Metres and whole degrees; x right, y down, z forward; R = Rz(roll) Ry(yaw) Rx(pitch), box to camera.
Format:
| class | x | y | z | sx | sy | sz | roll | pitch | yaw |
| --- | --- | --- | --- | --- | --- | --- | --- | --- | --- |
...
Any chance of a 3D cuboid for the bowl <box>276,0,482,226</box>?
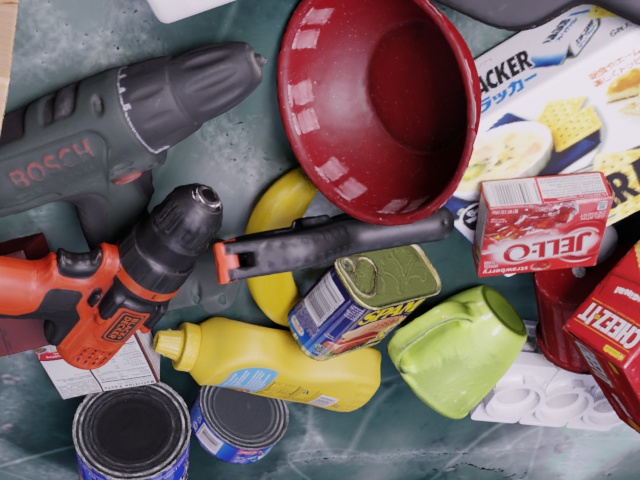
| class | x | y | z | sx | sy | sz | roll | pitch | yaw |
| --- | --- | --- | --- | --- | --- | --- | --- | --- | --- |
| bowl | 0.047 | -0.093 | 0.684 | 0.055 | 0.162 | 0.162 | -22 | 154 | -44 |

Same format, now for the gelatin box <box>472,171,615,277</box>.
| class | x | y | z | sx | sy | sz | roll | pitch | yaw |
| --- | --- | --- | --- | --- | --- | --- | --- | --- | --- |
| gelatin box | 0.155 | -0.010 | 0.751 | 0.089 | 0.030 | 0.073 | -5 | 139 | -3 |

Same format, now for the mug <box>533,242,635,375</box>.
| class | x | y | z | sx | sy | sz | roll | pitch | yaw |
| --- | --- | --- | --- | --- | --- | --- | --- | --- | --- |
| mug | 0.232 | 0.045 | 0.892 | 0.117 | 0.093 | 0.081 | -33 | 134 | -14 |

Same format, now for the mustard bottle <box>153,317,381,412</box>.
| class | x | y | z | sx | sy | sz | roll | pitch | yaw |
| --- | --- | --- | --- | --- | --- | --- | --- | --- | --- |
| mustard bottle | -0.050 | 0.105 | 0.923 | 0.191 | 0.058 | 0.096 | 13 | 157 | -21 |

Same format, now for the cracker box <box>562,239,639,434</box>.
| class | x | y | z | sx | sy | sz | roll | pitch | yaw |
| --- | --- | --- | --- | --- | --- | --- | --- | --- | --- |
| cracker box | 0.302 | 0.043 | 0.835 | 0.213 | 0.072 | 0.164 | -47 | 134 | -7 |

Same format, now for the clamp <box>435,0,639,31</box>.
| class | x | y | z | sx | sy | sz | roll | pitch | yaw |
| --- | --- | --- | --- | --- | --- | --- | --- | --- | --- |
| clamp | 0.149 | -0.185 | 0.628 | 0.210 | 0.036 | 0.164 | 2 | 112 | 14 |

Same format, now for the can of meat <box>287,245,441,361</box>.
| class | x | y | z | sx | sy | sz | roll | pitch | yaw |
| --- | --- | --- | --- | --- | --- | --- | --- | --- | --- |
| can of meat | 0.033 | 0.048 | 0.859 | 0.101 | 0.057 | 0.084 | -10 | 151 | -45 |

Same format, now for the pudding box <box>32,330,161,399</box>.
| class | x | y | z | sx | sy | sz | roll | pitch | yaw |
| --- | --- | --- | --- | --- | --- | --- | --- | --- | --- |
| pudding box | -0.191 | 0.085 | 0.898 | 0.090 | 0.039 | 0.113 | -10 | 140 | 2 |

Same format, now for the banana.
| class | x | y | z | sx | sy | sz | roll | pitch | yaw |
| --- | --- | --- | --- | --- | --- | --- | --- | --- | --- |
| banana | -0.028 | 0.010 | 0.841 | 0.069 | 0.037 | 0.198 | 2 | 137 | -13 |

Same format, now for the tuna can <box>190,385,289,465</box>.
| class | x | y | z | sx | sy | sz | roll | pitch | yaw |
| --- | --- | --- | --- | --- | --- | --- | --- | --- | --- |
| tuna can | -0.073 | 0.158 | 0.961 | 0.086 | 0.086 | 0.034 | 13 | 137 | -22 |

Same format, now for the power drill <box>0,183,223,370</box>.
| class | x | y | z | sx | sy | sz | roll | pitch | yaw |
| --- | --- | --- | --- | --- | --- | --- | --- | --- | --- |
| power drill | -0.175 | 0.012 | 0.683 | 0.187 | 0.057 | 0.185 | 17 | 131 | -34 |

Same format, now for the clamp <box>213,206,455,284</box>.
| class | x | y | z | sx | sy | sz | roll | pitch | yaw |
| --- | --- | --- | --- | --- | --- | --- | --- | --- | --- |
| clamp | -0.005 | 0.001 | 0.748 | 0.171 | 0.039 | 0.120 | -9 | 178 | -29 |

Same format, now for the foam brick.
| class | x | y | z | sx | sy | sz | roll | pitch | yaw |
| --- | --- | --- | --- | --- | --- | --- | --- | --- | --- |
| foam brick | -0.229 | 0.041 | 0.811 | 0.053 | 0.051 | 0.078 | -14 | 107 | 6 |

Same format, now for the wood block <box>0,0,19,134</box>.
| class | x | y | z | sx | sy | sz | roll | pitch | yaw |
| --- | --- | --- | --- | --- | --- | --- | --- | --- | --- |
| wood block | -0.290 | -0.110 | 0.628 | 0.205 | 0.091 | 0.090 | 8 | 137 | -18 |

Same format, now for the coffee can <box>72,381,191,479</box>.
| class | x | y | z | sx | sy | sz | roll | pitch | yaw |
| --- | --- | --- | --- | --- | --- | --- | --- | --- | --- |
| coffee can | -0.170 | 0.203 | 0.975 | 0.102 | 0.103 | 0.140 | 0 | 143 | -9 |

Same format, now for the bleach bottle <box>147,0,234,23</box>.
| class | x | y | z | sx | sy | sz | roll | pitch | yaw |
| --- | --- | --- | --- | --- | --- | --- | --- | --- | --- |
| bleach bottle | 0.010 | -0.207 | 0.591 | 0.251 | 0.068 | 0.102 | -18 | 134 | 7 |
